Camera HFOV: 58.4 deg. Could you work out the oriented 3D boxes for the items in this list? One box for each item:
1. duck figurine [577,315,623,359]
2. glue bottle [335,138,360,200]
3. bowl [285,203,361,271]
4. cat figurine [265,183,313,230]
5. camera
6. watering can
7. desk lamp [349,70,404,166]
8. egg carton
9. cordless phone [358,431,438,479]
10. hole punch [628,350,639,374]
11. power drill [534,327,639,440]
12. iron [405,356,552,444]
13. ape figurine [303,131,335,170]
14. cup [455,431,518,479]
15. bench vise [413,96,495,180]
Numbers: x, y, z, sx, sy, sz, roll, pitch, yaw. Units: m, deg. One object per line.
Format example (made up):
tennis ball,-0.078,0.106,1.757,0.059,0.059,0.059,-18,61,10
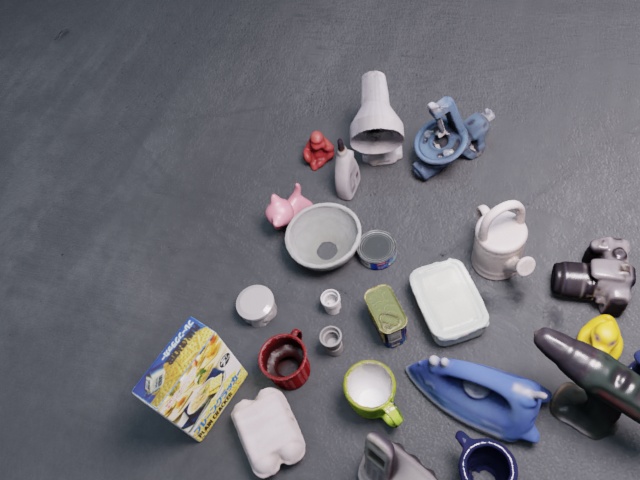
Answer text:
duck figurine,0.513,0.175,1.035,0.077,0.086,0.105,19,63,22
glue bottle,0.057,-0.168,1.291,0.037,0.173,0.078,15,62,20
bowl,0.011,0.004,1.247,0.167,0.075,0.167,-5,57,8
cat figurine,-0.076,-0.071,1.286,0.067,0.118,0.128,25,65,24
camera,0.521,0.060,1.099,0.136,0.101,0.143,5,59,14
watering can,0.357,-0.004,1.115,0.101,0.194,0.172,-41,59,-15
desk lamp,0.131,-0.264,1.315,0.117,0.214,0.203,-4,57,8
egg carton,-0.094,0.349,1.046,0.107,0.069,0.150,-28,57,-8
cordless phone,0.127,0.378,0.917,0.147,0.185,0.094,30,67,26
hole punch,0.596,0.228,0.982,0.101,0.091,0.108,-27,57,-7
power drill,0.442,0.245,0.929,0.229,0.209,0.076,28,66,25
iron,0.267,0.251,0.999,0.257,0.142,0.119,17,62,20
ape figurine,-0.005,-0.226,1.389,0.077,0.092,0.076,-1,57,10
cup,0.264,0.375,0.947,0.092,0.095,0.117,-35,58,-12
bench vise,0.291,-0.256,1.276,0.121,0.220,0.208,34,69,28
